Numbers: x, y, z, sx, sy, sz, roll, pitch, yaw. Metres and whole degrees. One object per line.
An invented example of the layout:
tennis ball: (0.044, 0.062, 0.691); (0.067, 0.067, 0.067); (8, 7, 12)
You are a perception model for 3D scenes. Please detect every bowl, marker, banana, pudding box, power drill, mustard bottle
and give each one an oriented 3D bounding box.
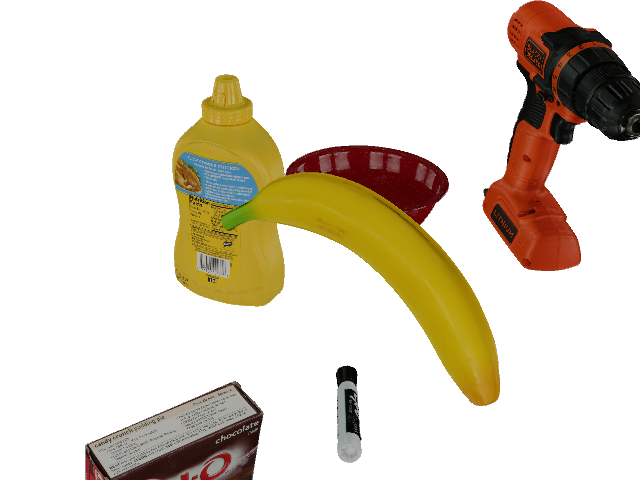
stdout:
bowl: (0.045, -0.040, 1.066); (0.162, 0.055, 0.162); (2, 28, -1)
marker: (0.023, 0.141, 0.891); (0.020, 0.020, 0.121); (0, 25, 0)
banana: (0.036, 0.015, 0.630); (0.198, 0.070, 0.037); (35, 23, 13)
pudding box: (-0.095, 0.150, 0.689); (0.113, 0.090, 0.039); (-22, 51, -32)
power drill: (0.187, -0.072, 0.830); (0.057, 0.188, 0.184); (-2, 34, -14)
mustard bottle: (-0.077, -0.043, 0.885); (0.096, 0.192, 0.058); (15, 30, 24)
